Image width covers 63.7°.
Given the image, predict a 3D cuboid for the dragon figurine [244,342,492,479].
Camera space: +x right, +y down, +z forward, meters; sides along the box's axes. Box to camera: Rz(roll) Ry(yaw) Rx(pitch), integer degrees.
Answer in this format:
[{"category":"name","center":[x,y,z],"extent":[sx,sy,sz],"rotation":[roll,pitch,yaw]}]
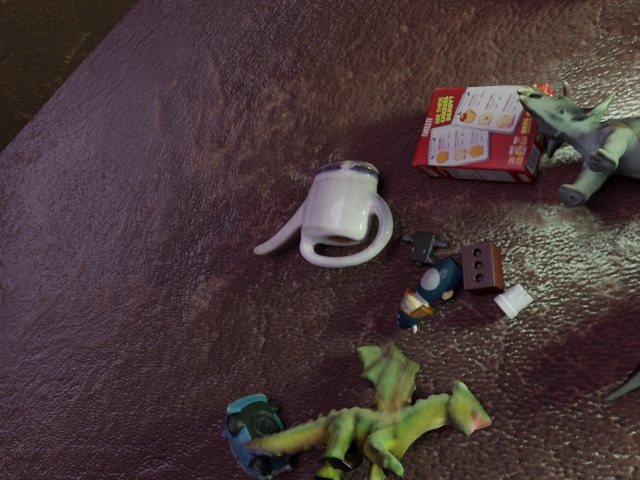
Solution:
[{"category":"dragon figurine","center":[0.072,0.284,0.867],"extent":[0.410,0.120,0.248],"rotation":[1,45,32]}]

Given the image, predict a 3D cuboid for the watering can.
[{"category":"watering can","center":[0.003,-0.054,1.072],"extent":[0.347,0.103,0.227],"rotation":[1,70,38]}]
